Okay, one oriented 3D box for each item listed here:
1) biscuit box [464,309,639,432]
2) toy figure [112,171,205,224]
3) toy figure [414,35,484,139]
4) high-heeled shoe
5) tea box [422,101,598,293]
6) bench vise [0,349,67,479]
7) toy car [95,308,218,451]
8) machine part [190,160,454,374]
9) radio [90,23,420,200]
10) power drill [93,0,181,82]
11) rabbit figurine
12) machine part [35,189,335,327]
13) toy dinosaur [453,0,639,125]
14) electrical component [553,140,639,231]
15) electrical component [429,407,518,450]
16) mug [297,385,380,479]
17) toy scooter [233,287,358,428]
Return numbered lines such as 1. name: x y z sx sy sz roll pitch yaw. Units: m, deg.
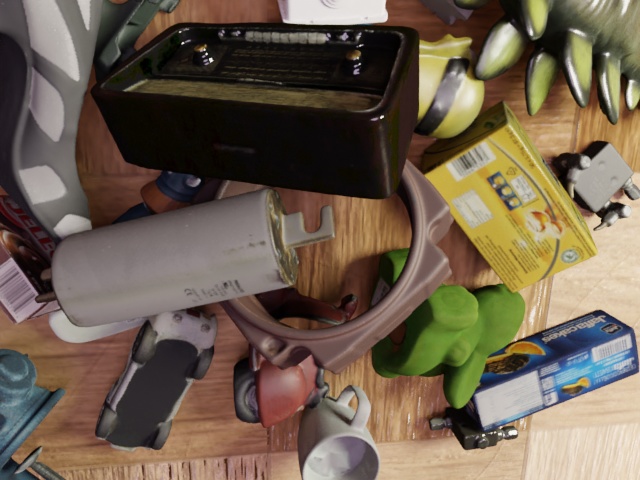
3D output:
1. biscuit box: 0.264 0.150 0.629 0.203 0.063 0.059 -20 108 -4
2. toy figure: -0.158 -0.023 0.512 0.064 0.058 0.154 44 99 3
3. toy figure: 0.063 -0.149 0.500 0.180 0.082 0.089 7 101 -13
4. high-heeled shoe: -0.197 -0.097 0.430 0.145 0.086 0.248 -41 143 -24
5. tea box: 0.190 -0.040 0.543 0.098 0.068 0.169 -30 112 28
6. bench vise: -0.312 0.227 0.530 0.240 0.129 0.223 40 96 -10
7. toy car: -0.169 0.146 0.550 0.073 0.056 0.201 22 117 -21
8. machine part: -0.001 -0.001 0.476 0.201 0.087 0.201 -41 71 0
9. radio: -0.040 -0.109 0.415 0.230 0.131 0.073 11 138 19
10. power drill: -0.216 -0.243 0.428 0.207 0.086 0.232 35 100 -21
11. rabbit figurine: 0.147 0.098 0.571 0.170 0.121 0.159 1 110 -25
12. machine part: -0.107 0.015 0.409 0.243 0.079 0.079 -11 108 8
13. toy dinosaur: 0.233 -0.211 0.479 0.471 0.105 0.198 19 92 -29
14. electrical component: 0.302 -0.060 0.582 0.078 0.045 0.102 -40 108 5
15. electrical component: 0.179 0.222 0.635 0.094 0.063 0.021 -5 107 -7
16. mug: 0.016 0.205 0.583 0.081 0.107 0.109 17 98 -15
17. toy scooter: -0.026 0.109 0.565 0.135 0.075 0.183 -3 102 -6
